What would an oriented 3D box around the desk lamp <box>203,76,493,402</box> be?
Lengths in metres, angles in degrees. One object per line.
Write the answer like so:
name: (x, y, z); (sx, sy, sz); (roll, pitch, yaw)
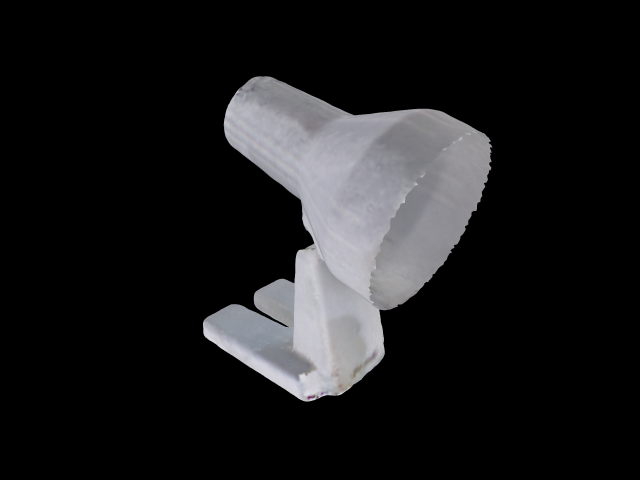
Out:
desk lamp: (0.004, 0.001, 0.400); (0.202, 0.214, 0.118); (20, 32, 36)
